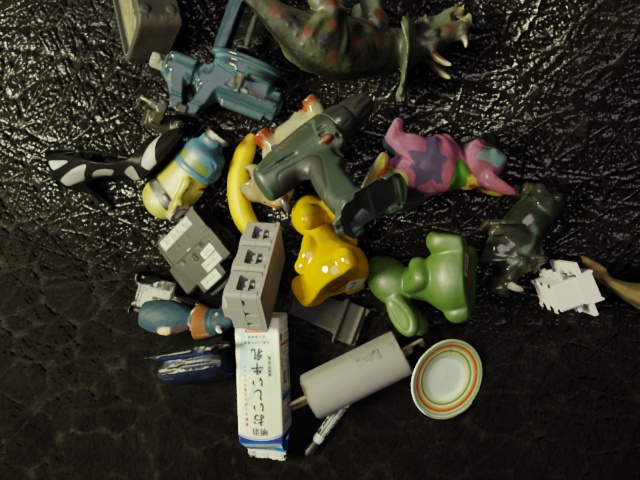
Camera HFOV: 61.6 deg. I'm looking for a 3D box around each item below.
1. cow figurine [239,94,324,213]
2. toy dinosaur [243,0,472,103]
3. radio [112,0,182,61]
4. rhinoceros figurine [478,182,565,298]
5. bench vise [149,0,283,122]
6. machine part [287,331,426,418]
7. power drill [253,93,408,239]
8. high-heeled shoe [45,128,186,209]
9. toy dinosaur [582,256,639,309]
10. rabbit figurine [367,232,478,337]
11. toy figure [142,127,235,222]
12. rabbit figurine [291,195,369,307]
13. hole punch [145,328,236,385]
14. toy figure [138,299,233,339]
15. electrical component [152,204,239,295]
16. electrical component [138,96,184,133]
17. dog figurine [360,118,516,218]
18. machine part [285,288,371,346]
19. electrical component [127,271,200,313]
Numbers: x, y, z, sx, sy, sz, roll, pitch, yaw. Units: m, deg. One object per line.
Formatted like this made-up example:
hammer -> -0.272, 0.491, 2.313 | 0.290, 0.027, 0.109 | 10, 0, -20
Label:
cow figurine -> -0.049, -0.131, 0.879 | 0.195, 0.085, 0.127 | -39, 89, -5
toy dinosaur -> 0.028, -0.300, 0.796 | 0.405, 0.131, 0.192 | -9, 73, -25
radio -> -0.296, -0.426, 0.882 | 0.073, 0.131, 0.229 | -13, 88, -30
rhinoceros figurine -> 0.315, -0.002, 0.853 | 0.112, 0.073, 0.190 | 29, 90, -5
bench vise -> -0.149, -0.305, 0.869 | 0.224, 0.129, 0.240 | 21, 96, 3
machine part -> 0.058, 0.215, 0.863 | 0.243, 0.079, 0.079 | -26, 87, 3
power drill -> 0.032, -0.111, 0.764 | 0.232, 0.085, 0.207 | -33, 57, -10
high-heeled shoe -> -0.345, -0.152, 0.896 | 0.249, 0.086, 0.145 | -35, 106, 23
toy dinosaur -> 0.601, 0.117, 0.749 | 0.472, 0.198, 0.105 | 23, 101, 16
rabbit figurine -> 0.156, 0.072, 0.853 | 0.170, 0.121, 0.159 | -2, 81, 28
toy figure -> -0.221, -0.110, 0.901 | 0.089, 0.082, 0.180 | 40, 99, 20
rabbit figurine -> -0.002, -0.003, 0.845 | 0.122, 0.162, 0.173 | -16, 61, -10
hole punch -> -0.198, 0.199, 0.879 | 0.142, 0.116, 0.092 | -8, 96, 6
toy figure -> -0.209, 0.125, 0.860 | 0.155, 0.057, 0.064 | 6, 72, 5
electrical component -> -0.196, 0.024, 0.894 | 0.115, 0.058, 0.134 | -40, 84, 20
electrical component -> -0.269, -0.207, 0.902 | 0.078, 0.102, 0.045 | 13, 91, -21
dog figurine -> 0.188, -0.096, 0.848 | 0.219, 0.108, 0.191 | 24, 91, 3
machine part -> 0.007, 0.122, 0.895 | 0.139, 0.039, 0.084 | 23, 97, 4
electrical component -> -0.260, 0.100, 0.915 | 0.119, 0.048, 0.074 | 10, 91, 1
